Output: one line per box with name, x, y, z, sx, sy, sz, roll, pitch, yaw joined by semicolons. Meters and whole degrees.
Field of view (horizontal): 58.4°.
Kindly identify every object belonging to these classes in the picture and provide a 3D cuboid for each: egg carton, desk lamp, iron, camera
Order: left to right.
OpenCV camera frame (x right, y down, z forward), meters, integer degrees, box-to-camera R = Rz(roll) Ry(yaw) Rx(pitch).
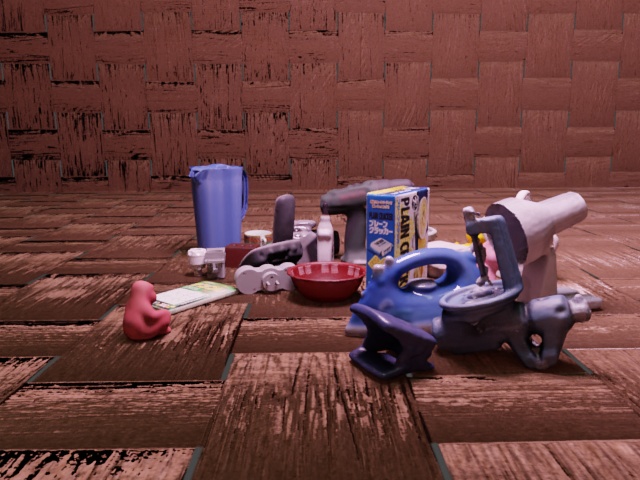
camera;-0.018;0.001;1.453;0.137;0.101;0.143;-2;11;-7
iron;0.163;0.077;0.950;0.259;0.141;0.118;-4;12;-19
egg carton;0.277;0.046;1.295;0.107;0.069;0.149;-9;14;-37
desk lamp;0.404;0.022;1.040;0.204;0.213;0.117;-4;12;-19

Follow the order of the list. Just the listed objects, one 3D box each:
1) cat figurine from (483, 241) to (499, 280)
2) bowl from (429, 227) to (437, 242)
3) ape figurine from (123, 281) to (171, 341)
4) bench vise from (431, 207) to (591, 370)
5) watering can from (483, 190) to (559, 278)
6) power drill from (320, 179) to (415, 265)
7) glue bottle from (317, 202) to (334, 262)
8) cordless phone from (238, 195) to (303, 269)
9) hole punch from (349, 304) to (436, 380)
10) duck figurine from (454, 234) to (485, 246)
cat figurine;0.340;0.043;1.183;0.128;0.118;0.067;-3;11;-13
bowl;0.217;0.008;1.481;0.167;0.075;0.167;0;11;0
ape figurine;-0.283;0.111;0.923;0.077;0.092;0.076;10;15;43
bench vise;0.267;0.063;0.818;0.207;0.220;0.121;1;11;5
watering can;0.435;-0.013;1.270;0.172;0.194;0.101;3;12;16
power drill;0.115;-0.047;1.413;0.229;0.208;0.075;1;11;5
glue bottle;0.011;0.004;1.246;0.037;0.173;0.078;0;11;3
cordless phone;-0.108;-0.006;1.270;0.093;0.185;0.148;9;15;40
hole punch;0.100;0.132;0.801;0.101;0.091;0.108;-6;12;-26
duck figurine;0.388;0.006;1.454;0.104;0.086;0.077;-1;11;-4
